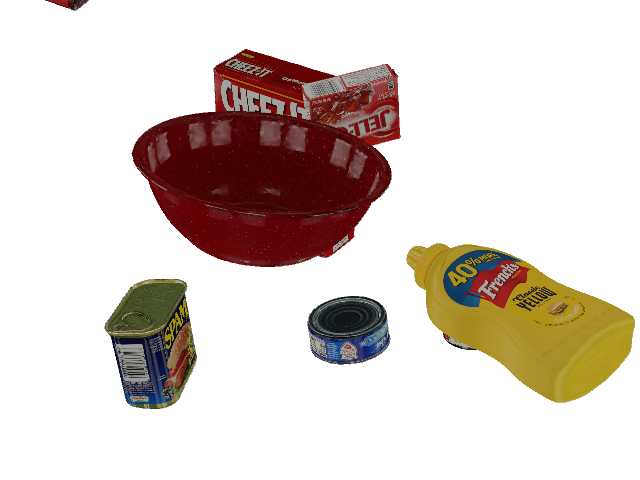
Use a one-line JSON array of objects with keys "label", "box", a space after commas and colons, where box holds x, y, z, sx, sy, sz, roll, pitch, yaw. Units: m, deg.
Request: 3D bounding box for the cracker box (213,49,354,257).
[{"label": "cracker box", "box": [-0.043, -0.101, 1.273, 0.164, 0.214, 0.072, 21, 40, 28]}]

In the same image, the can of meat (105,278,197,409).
[{"label": "can of meat", "box": [-0.154, 0.096, 0.997, 0.057, 0.084, 0.102, -2, 25, 12]}]

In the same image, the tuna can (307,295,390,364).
[{"label": "tuna can", "box": [0.030, 0.093, 1.126, 0.086, 0.034, 0.086, -7, 27, 3]}]

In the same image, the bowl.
[{"label": "bowl", "box": [-0.038, -0.028, 0.674, 0.162, 0.055, 0.162, 5, 26, -3]}]

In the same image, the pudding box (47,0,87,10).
[{"label": "pudding box", "box": [-0.198, -0.222, 0.802, 0.090, 0.039, 0.113, 20, 38, 6]}]

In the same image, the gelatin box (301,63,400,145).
[{"label": "gelatin box", "box": [0.030, -0.121, 1.010, 0.089, 0.073, 0.030, -15, 44, -9]}]

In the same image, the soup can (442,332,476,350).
[{"label": "soup can", "box": [0.190, 0.078, 1.338, 0.068, 0.102, 0.068, 1, 23, -1]}]

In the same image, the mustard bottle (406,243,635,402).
[{"label": "mustard bottle", "box": [0.141, 0.050, 0.836, 0.096, 0.058, 0.192, -28, 41, -31]}]
